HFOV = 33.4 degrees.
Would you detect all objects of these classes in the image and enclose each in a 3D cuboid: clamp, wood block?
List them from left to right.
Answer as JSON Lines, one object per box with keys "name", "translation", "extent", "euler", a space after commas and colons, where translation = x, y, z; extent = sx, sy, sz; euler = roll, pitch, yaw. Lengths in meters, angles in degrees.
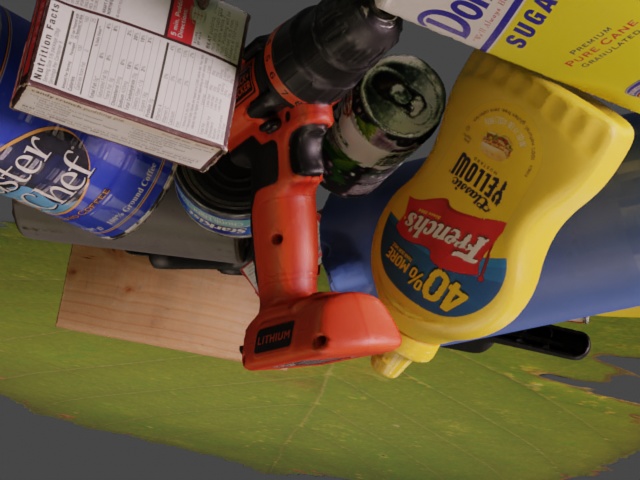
{"name": "wood block", "translation": [-0.126, 0.056, 0.973], "extent": [0.206, 0.090, 0.091], "euler": [11, 174, -7]}
{"name": "clamp", "translation": [-0.076, 0.011, 0.883], "extent": [0.171, 0.039, 0.120], "euler": [3, -170, -13]}
{"name": "clamp", "translation": [0.123, 0.065, 0.969], "extent": [0.164, 0.036, 0.210], "euler": [33, 162, -17]}

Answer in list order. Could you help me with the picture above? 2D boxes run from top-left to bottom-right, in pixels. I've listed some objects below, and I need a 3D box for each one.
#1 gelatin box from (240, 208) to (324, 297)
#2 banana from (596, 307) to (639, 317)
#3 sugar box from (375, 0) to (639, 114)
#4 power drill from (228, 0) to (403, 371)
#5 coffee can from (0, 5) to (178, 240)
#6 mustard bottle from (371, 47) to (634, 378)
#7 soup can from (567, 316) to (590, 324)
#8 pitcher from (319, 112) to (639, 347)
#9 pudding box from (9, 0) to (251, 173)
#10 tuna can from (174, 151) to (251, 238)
{"name": "gelatin box", "translation": [-0.005, 0.001, 0.782], "extent": [0.089, 0.030, 0.073], "euler": [-36, 176, 36]}
{"name": "banana", "translation": [0.252, 0.035, 0.858], "extent": [0.198, 0.037, 0.069], "euler": [-9, 135, 37]}
{"name": "sugar box", "translation": [0.122, -0.112, 0.493], "extent": [0.176, 0.048, 0.093], "euler": [15, 159, -19]}
{"name": "power drill", "translation": [-0.003, -0.028, 0.580], "extent": [0.057, 0.187, 0.185], "euler": [0, 167, -27]}
{"name": "coffee can", "translation": [-0.168, -0.071, 0.649], "extent": [0.103, 0.103, 0.140], "euler": [-10, 153, 43]}
{"name": "mustard bottle", "translation": [0.081, -0.004, 0.586], "extent": [0.096, 0.192, 0.058], "euler": [40, -158, 28]}
{"name": "soup can", "translation": [0.157, 0.028, 0.825], "extent": [0.102, 0.068, 0.068], "euler": [2, 159, 17]}
{"name": "pitcher", "translation": [0.134, -0.007, 0.682], "extent": [0.243, 0.149, 0.145], "euler": [-13, 136, 40]}
{"name": "pudding box", "translation": [-0.098, -0.097, 0.567], "extent": [0.113, 0.090, 0.039], "euler": [17, 158, -22]}
{"name": "tuna can", "translation": [-0.052, -0.047, 0.690], "extent": [0.086, 0.086, 0.034], "euler": [9, 158, 0]}
